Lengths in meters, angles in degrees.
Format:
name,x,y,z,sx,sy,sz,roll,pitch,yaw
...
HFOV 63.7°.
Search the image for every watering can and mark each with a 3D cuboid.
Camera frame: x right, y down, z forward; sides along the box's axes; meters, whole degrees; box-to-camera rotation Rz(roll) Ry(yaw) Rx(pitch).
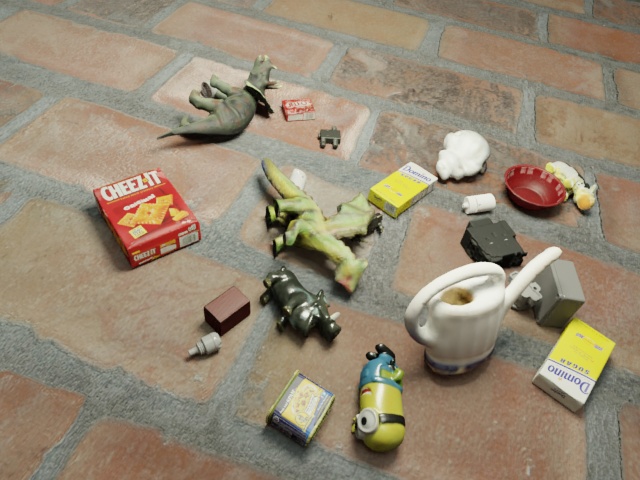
name,x,y,z,sx,sy,sz,roll,pitch,yaw
watering can,0.313,0.134,0.986,0.349,0.219,0.106,-13,32,-19

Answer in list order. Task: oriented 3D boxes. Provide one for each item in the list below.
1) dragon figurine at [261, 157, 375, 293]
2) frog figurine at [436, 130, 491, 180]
name,x,y,z,sx,sy,sz,roll,pitch,yaw
dragon figurine,0.004,-0.060,1.185,0.243,0.119,0.420,-3,52,-13
frog figurine,0.378,-0.231,1.398,0.160,0.120,0.139,-13,70,-34
